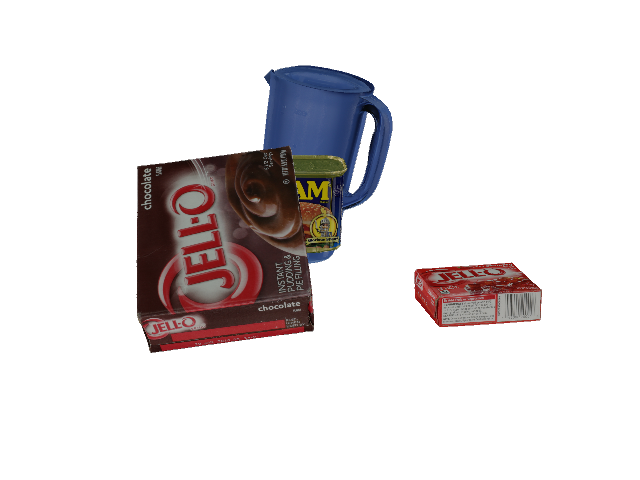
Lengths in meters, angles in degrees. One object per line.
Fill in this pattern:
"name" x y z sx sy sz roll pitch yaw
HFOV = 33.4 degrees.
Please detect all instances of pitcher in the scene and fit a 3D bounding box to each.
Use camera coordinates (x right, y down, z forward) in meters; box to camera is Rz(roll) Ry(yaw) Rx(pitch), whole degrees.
"pitcher" -0.007 -0.095 1.371 0.144 0.243 0.149 4 21 -16

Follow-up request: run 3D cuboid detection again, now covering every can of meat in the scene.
"can of meat" -0.028 -0.035 1.029 0.102 0.084 0.057 0 20 -5

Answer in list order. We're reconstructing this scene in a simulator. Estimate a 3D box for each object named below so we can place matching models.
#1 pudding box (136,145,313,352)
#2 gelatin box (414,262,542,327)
"pudding box" -0.054 0.003 0.584 0.090 0.113 0.039 -7 -43 -2
"gelatin box" 0.129 0.043 0.881 0.089 0.030 0.073 -3 16 -8
